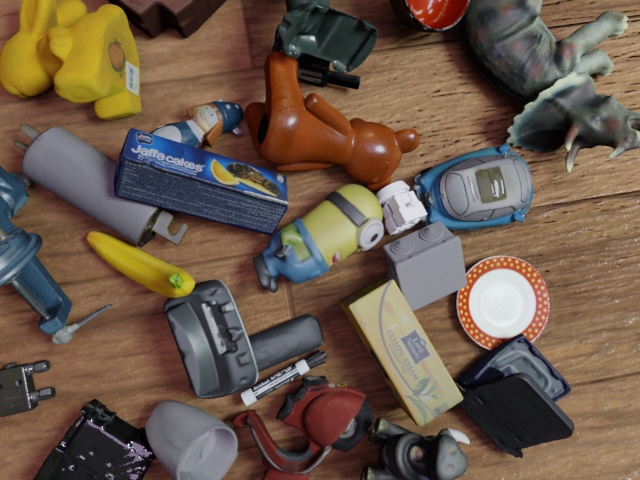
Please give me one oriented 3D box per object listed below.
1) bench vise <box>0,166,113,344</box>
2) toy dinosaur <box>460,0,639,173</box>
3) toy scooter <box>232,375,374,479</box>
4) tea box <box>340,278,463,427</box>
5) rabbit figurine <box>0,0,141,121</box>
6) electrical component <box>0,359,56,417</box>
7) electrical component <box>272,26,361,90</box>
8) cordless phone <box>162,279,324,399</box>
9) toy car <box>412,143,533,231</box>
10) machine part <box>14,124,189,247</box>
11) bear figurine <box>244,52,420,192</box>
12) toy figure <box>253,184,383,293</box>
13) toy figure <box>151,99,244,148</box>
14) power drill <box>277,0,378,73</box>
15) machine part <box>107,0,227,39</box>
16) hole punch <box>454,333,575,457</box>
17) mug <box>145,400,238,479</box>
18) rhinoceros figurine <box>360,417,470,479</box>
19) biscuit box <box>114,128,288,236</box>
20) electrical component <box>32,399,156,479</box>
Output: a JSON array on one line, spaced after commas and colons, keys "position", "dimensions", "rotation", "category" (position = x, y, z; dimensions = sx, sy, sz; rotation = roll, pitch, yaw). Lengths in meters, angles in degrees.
[{"position": [-0.369, 0.021, 0.636], "dimensions": [0.129, 0.224, 0.240], "rotation": [-28, 120, 0], "category": "bench vise"}, {"position": [0.264, -0.265, 0.708], "dimensions": [0.192, 0.131, 0.405], "rotation": [-39, 84, -5], "category": "toy dinosaur"}, {"position": [-0.031, 0.238, 0.680], "dimensions": [0.135, 0.075, 0.184], "rotation": [42, 88, 5], "category": "toy scooter"}, {"position": [0.098, 0.136, 0.681], "dimensions": [0.068, 0.098, 0.169], "rotation": [-29, 88, -5], "category": "tea box"}, {"position": [-0.325, -0.229, 0.665], "dimensions": [0.173, 0.122, 0.162], "rotation": [-4, 95, 15], "category": "rabbit figurine"}, {"position": [-0.388, 0.187, 0.682], "dimensions": [0.094, 0.021, 0.063], "rotation": [-13, 88, -4], "category": "electrical component"}, {"position": [-0.002, -0.234, 0.703], "dimensions": [0.119, 0.075, 0.047], "rotation": [10, 88, 0], "category": "electrical component"}, {"position": [-0.094, 0.110, 0.688], "dimensions": [0.184, 0.089, 0.146], "rotation": [-20, 89, -15], "category": "cordless phone"}, {"position": [0.209, -0.069, 0.696], "dimensions": [0.162, 0.103, 0.109], "rotation": [-10, 87, -6], "category": "toy car"}, {"position": [-0.277, -0.066, 0.675], "dimensions": [0.243, 0.079, 0.079], "rotation": [32, 86, -3], "category": "machine part"}, {"position": [0.016, -0.141, 0.687], "dimensions": [0.196, 0.120, 0.132], "rotation": [3, 52, -24], "category": "bear figurine"}, {"position": [-0.002, -0.003, 0.688], "dimensions": [0.180, 0.082, 0.089], "rotation": [-27, 98, 0], "category": "toy figure"}, {"position": [-0.168, -0.135, 0.697], "dimensions": [0.154, 0.058, 0.064], "rotation": [-34, 106, -6], "category": "toy figure"}, {"position": [0.011, -0.307, 0.648], "dimensions": [0.232, 0.086, 0.207], "rotation": [6, 65, -29], "category": "power drill"}, {"position": [-0.203, -0.382, 0.692], "dimensions": [0.201, 0.087, 0.201], "rotation": [42, 86, -3], "category": "machine part"}, {"position": [0.252, 0.198, 0.696], "dimensions": [0.142, 0.092, 0.116], "rotation": [45, 129, -10], "category": "hole punch"}, {"position": [-0.156, 0.242, 0.662], "dimensions": [0.107, 0.109, 0.080], "rotation": [22, 86, 40], "category": "mug"}, {"position": [0.110, 0.260, 0.630], "dimensions": [0.112, 0.190, 0.073], "rotation": [18, 64, 0], "category": "rhinoceros figurine"}, {"position": [-0.142, -0.068, 0.656], "dimensions": [0.202, 0.062, 0.059], "rotation": [15, 42, -21], "category": "biscuit box"}, {"position": [-0.279, 0.287, 0.668], "dimensions": [0.115, 0.058, 0.134], "rotation": [31, 85, 0], "category": "electrical component"}]
